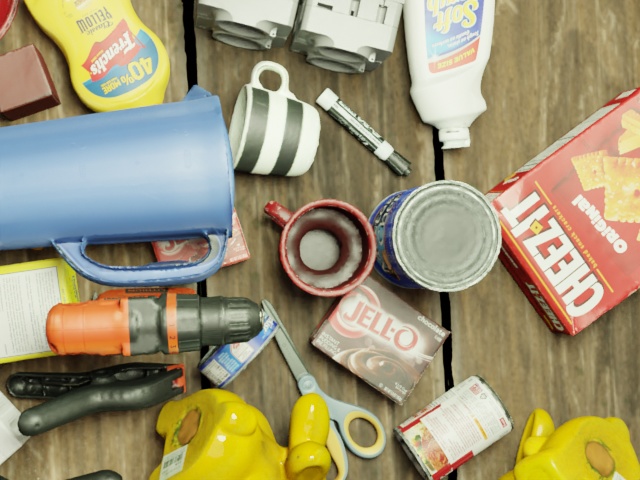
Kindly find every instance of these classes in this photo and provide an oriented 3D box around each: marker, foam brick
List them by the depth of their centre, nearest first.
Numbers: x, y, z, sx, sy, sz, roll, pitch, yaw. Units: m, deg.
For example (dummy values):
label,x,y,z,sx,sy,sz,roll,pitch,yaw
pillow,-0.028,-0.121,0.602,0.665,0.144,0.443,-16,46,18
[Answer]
label,x,y,z,sx,sy,sz,roll,pitch,yaw
foam brick,-0.283,-0.149,1.015,0.053,0.078,0.051,-21,93,-8
marker,0.046,-0.108,1.088,0.121,0.020,0.020,41,84,-5

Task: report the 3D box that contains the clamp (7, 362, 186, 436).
label,x,y,z,sx,sy,sz,roll,pitch,yaw
clamp,-0.210,0.146,1.004,0.171,0.120,0.039,-7,111,-11

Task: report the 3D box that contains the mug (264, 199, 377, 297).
label,x,y,z,sx,sy,sz,roll,pitch,yaw
mug,-0.007,0.001,1.047,0.117,0.081,0.093,35,85,-6

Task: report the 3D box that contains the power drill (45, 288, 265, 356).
label,x,y,z,sx,sy,sz,roll,pitch,yaw
power drill,-0.146,0.072,0.974,0.184,0.188,0.057,-1,88,-6

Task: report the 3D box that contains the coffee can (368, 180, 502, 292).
label,x,y,z,sx,sy,sz,roll,pitch,yaw
coffee can,0.106,-0.002,1.032,0.102,0.140,0.103,0,89,-8

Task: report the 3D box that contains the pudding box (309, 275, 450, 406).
label,x,y,z,sx,sy,sz,roll,pitch,yaw
pudding box,0.059,0.098,1.075,0.113,0.039,0.090,35,84,-5

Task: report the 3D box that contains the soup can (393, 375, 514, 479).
label,x,y,z,sx,sy,sz,roll,pitch,yaw
soup can,0.134,0.190,1.069,0.102,0.068,0.068,-33,93,-8

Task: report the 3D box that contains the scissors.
label,x,y,z,sx,sy,sz,roll,pitch,yaw
scissors,0.007,0.149,1.079,0.096,0.016,0.202,-12,91,-9

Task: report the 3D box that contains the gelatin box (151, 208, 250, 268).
label,x,y,z,sx,sy,sz,roll,pitch,yaw
gelatin box,-0.122,-0.002,1.057,0.089,0.030,0.073,-18,91,-8

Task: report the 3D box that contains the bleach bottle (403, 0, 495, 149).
label,x,y,z,sx,sy,sz,roll,pitch,yaw
bleach bottle,0.136,-0.219,1.081,0.102,0.068,0.251,-5,92,-8

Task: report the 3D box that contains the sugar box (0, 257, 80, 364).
label,x,y,z,sx,sy,sz,roll,pitch,yaw
sugar box,-0.318,0.073,1.013,0.176,0.048,0.093,-8,89,3

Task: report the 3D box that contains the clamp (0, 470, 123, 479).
label,x,y,z,sx,sy,sz,roll,pitch,yaw
clamp,-0.284,0.255,1.003,0.210,0.036,0.165,18,119,-2

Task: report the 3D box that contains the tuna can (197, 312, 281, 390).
label,x,y,z,sx,sy,sz,roll,pitch,yaw
tuna can,-0.079,0.103,1.034,0.034,0.086,0.086,43,84,-3

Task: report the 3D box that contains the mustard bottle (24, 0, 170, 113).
label,x,y,z,sx,sy,sz,roll,pitch,yaw
mustard bottle,-0.202,-0.178,1.037,0.096,0.058,0.191,-30,93,-10

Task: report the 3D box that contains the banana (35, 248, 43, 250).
label,x,y,z,sx,sy,sz,roll,pitch,yaw
banana,-0.326,-0.076,1.029,0.069,0.037,0.198,-19,91,-7

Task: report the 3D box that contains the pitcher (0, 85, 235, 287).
label,x,y,z,sx,sy,sz,roll,pitch,yaw
pitcher,-0.198,-0.045,0.967,0.242,0.149,0.145,-7,119,-7

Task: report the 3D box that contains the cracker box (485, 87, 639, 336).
label,x,y,z,sx,sy,sz,roll,pitch,yaw
cracker box,0.286,-0.030,1.091,0.213,0.072,0.164,-36,93,-6

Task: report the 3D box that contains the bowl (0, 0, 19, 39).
label,x,y,z,sx,sy,sz,roll,pitch,yaw
bowl,-0.371,-0.249,1.017,0.162,0.055,0.162,0,89,-8
